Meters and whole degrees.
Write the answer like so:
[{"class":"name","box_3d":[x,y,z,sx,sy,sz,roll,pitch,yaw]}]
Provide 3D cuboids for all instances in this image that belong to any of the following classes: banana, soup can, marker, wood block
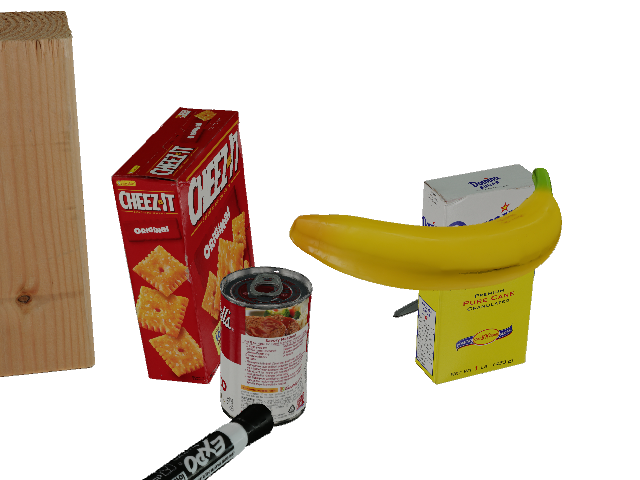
[{"class":"banana","box_3d":[0.077,0.000,0.630,0.197,0.037,0.070,-11,43,-32]},{"class":"soup can","box_3d":[-0.041,0.079,0.798,0.068,0.102,0.068,2,23,-1]},{"class":"marker","box_3d":[-0.061,0.112,0.538,0.020,0.020,0.120,0,16,32]},{"class":"wood block","box_3d":[-0.192,-0.029,0.652,0.090,0.206,0.090,-5,23,-14]}]

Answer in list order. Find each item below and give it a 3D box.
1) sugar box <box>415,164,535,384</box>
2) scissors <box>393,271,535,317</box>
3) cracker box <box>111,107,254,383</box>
[{"class":"sugar box","box_3d":[0.132,0.030,0.897,0.093,0.176,0.048,-12,31,-20]},{"class":"scissors","box_3d":[0.137,0.035,1.121,0.201,0.016,0.096,-8,40,-30]},{"class":"cracker box","box_3d":[-0.120,0.002,1.016,0.072,0.214,0.164,4,30,14]}]
